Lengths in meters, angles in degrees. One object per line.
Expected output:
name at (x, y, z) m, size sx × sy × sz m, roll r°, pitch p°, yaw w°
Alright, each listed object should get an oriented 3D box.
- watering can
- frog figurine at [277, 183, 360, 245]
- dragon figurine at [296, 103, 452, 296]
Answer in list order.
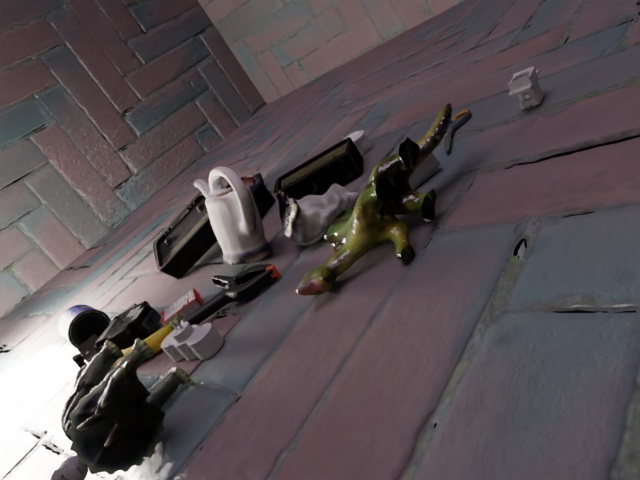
watering can at (-0.208, -0.058, 1.181) m, size 0.105 × 0.222 × 0.348 m, roll -21°, pitch 12°, yaw -23°
frog figurine at (0.003, -0.053, 1.051) m, size 0.160 × 0.123 × 0.137 m, roll -3°, pitch 0°, yaw -21°
dragon figurine at (0.086, -0.062, 0.888) m, size 0.240 × 0.121 × 0.418 m, roll -22°, pitch 28°, yaw 52°
